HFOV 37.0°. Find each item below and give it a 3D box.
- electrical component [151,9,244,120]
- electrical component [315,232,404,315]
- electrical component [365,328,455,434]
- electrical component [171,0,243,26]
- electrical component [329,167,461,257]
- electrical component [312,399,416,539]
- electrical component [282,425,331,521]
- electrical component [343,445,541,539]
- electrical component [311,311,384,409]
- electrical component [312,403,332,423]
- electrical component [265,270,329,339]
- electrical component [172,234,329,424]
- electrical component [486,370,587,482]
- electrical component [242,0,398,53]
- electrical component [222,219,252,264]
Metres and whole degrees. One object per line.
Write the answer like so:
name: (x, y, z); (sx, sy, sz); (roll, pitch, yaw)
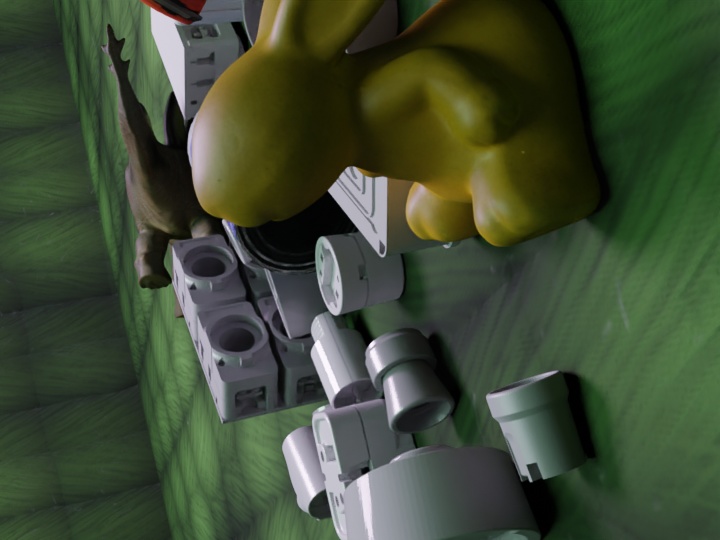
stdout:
electrical component: (-0.165, -0.236, 1.086); (0.089, 0.062, 0.150); (100, 153, -48)
electrical component: (0.000, 0.000, 0.746); (0.055, 0.047, 0.055); (169, 90, -72)
electrical component: (0.031, 0.071, 0.696); (0.045, 0.045, 0.055); (103, 151, -52)
electrical component: (-0.100, -0.241, 0.810); (0.056, 0.109, 0.108); (105, 149, -49)
electrical component: (0.021, -0.067, 0.624); (0.113, 0.057, 0.078); (-127, 31, -53)
electrical component: (0.007, 0.145, 0.790); (0.054, 0.059, 0.095); (149, 109, -71)
electrical component: (-0.040, 0.198, 0.991); (0.077, 0.043, 0.079); (-121, 26, -47)
electrical component: (0.042, 0.134, 0.608); (0.108, 0.108, 0.060); (111, 150, -59)
electrical component: (-0.015, 0.067, 0.837); (0.043, 0.043, 0.081); (98, 155, -46)
electrical component: (-0.012, 0.137, 0.868); (0.045, 0.045, 0.055); (118, 138, -63)
electrical component: (-0.055, 0.007, 0.891); (0.099, 0.064, 0.099); (169, 90, -72)
electrical component: (-0.098, 0.040, 0.974); (0.186, 0.105, 0.060); (-119, 25, -43)
electrical component: (0.089, 0.078, 0.535); (0.040, 0.040, 0.046); (148, 103, -71)
electrical component: (-0.025, -0.159, 0.680); (0.099, 0.064, 0.099); (31, 143, 27)
electrical component: (-0.082, -0.039, 0.943); (0.044, 0.065, 0.044); (60, 171, 16)
